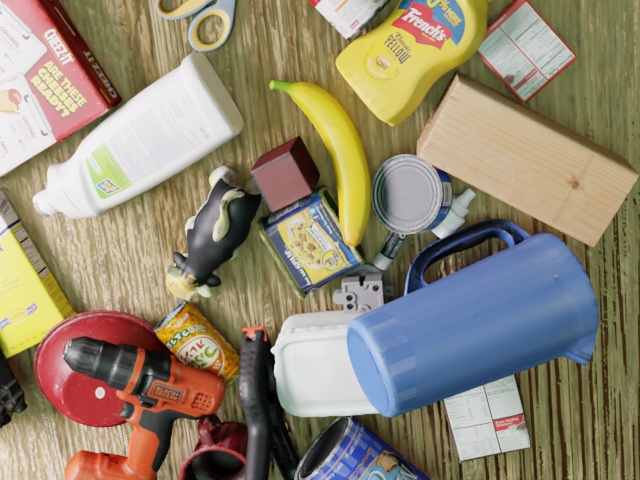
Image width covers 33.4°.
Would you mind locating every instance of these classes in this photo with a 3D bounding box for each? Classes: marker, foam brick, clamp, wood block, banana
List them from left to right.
[{"bbox_3d":[-0.065,0.205,1.210,0.036,0.164,0.210,-7,96,15],"label":"clamp"},{"bbox_3d":[-0.037,-0.071,1.153,0.053,0.078,0.051,-26,103,14],"label":"foam brick"},{"bbox_3d":[0.015,-0.092,1.146,0.069,0.037,0.198,-27,91,-14],"label":"banana"},{"bbox_3d":[0.096,-0.020,1.184,0.020,0.020,0.121,29,108,-3],"label":"marker"},{"bbox_3d":[0.212,-0.086,1.115,0.206,0.090,0.091,27,107,-2],"label":"wood block"}]

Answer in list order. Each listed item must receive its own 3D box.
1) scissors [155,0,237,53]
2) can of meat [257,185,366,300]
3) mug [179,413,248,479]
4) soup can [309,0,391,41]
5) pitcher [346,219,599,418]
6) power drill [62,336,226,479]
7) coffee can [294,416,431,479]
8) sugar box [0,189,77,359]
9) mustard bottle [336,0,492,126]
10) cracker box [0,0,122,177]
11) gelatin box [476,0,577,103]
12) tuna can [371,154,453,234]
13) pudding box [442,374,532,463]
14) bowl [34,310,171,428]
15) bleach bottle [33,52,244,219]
[{"bbox_3d":[-0.077,-0.267,1.130,0.202,0.016,0.096,-19,105,11],"label":"scissors"},{"bbox_3d":[-0.008,0.001,1.182,0.084,0.057,0.102,-29,102,12],"label":"can of meat"},{"bbox_3d":[-0.117,0.256,1.257,0.093,0.081,0.117,-19,104,11],"label":"mug"},{"bbox_3d":[0.018,-0.263,1.094,0.102,0.068,0.068,44,106,-9],"label":"soup can"},{"bbox_3d":[0.150,0.083,1.113,0.242,0.149,0.145,-20,111,-15],"label":"pitcher"},{"bbox_3d":[-0.220,0.203,1.195,0.184,0.057,0.188,21,114,-15],"label":"power drill"},{"bbox_3d":[0.056,0.283,1.236,0.140,0.102,0.103,40,106,-6],"label":"coffee can"},{"bbox_3d":[-0.368,0.040,1.238,0.093,0.048,0.176,-27,104,12],"label":"sugar box"},{"bbox_3d":[0.113,-0.214,1.097,0.192,0.058,0.096,-42,68,15],"label":"mustard bottle"},{"bbox_3d":[-0.351,-0.162,1.162,0.214,0.072,0.164,-29,103,13],"label":"cracker box"},{"bbox_3d":[0.211,-0.198,1.113,0.073,0.030,0.089,-42,98,14],"label":"gelatin box"},{"bbox_3d":[0.099,-0.049,1.149,0.086,0.033,0.086,1,91,30],"label":"tuna can"},{"bbox_3d":[0.189,0.193,1.229,0.090,0.039,0.113,-13,103,11],"label":"pudding box"},{"bbox_3d":[-0.251,0.162,1.235,0.162,0.055,0.162,-3,118,-6],"label":"bowl"},{"bbox_3d":[-0.213,-0.101,1.171,0.251,0.068,0.102,-28,101,16],"label":"bleach bottle"}]
